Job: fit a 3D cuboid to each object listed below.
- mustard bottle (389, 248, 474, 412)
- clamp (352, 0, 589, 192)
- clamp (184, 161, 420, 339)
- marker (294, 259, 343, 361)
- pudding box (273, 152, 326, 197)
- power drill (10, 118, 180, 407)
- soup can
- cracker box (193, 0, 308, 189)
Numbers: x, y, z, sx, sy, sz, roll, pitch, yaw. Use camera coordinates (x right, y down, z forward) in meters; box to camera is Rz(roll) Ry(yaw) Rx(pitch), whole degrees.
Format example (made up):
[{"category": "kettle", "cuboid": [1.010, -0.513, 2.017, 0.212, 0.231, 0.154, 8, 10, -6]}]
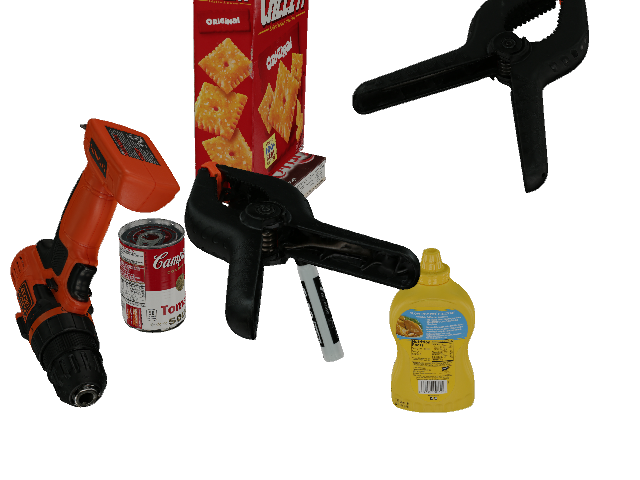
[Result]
[{"category": "mustard bottle", "cuboid": [0.126, 0.100, 1.208, 0.096, 0.192, 0.058, 0, 22, 7]}, {"category": "clamp", "cuboid": [0.150, -0.132, 0.820, 0.165, 0.209, 0.036, 36, -22, 28]}, {"category": "clamp", "cuboid": [-0.038, 0.002, 0.636, 0.120, 0.039, 0.172, -16, 32, -37]}, {"category": "marker", "cuboid": [-0.004, 0.051, 0.960, 0.020, 0.121, 0.020, -16, 12, 3]}, {"category": "pudding box", "cuboid": [-0.056, -0.076, 1.318, 0.090, 0.039, 0.113, 13, 34, 23]}, {"category": "power drill", "cuboid": [-0.181, 0.013, 0.841, 0.057, 0.188, 0.185, 16, 25, -39]}, {"category": "soup can", "cuboid": [-0.175, 0.037, 1.117, 0.068, 0.102, 0.068, 2, 25, -1]}, {"category": "cracker box", "cuboid": [-0.065, -0.174, 1.064, 0.072, 0.214, 0.164, 9, 22, 15]}]
